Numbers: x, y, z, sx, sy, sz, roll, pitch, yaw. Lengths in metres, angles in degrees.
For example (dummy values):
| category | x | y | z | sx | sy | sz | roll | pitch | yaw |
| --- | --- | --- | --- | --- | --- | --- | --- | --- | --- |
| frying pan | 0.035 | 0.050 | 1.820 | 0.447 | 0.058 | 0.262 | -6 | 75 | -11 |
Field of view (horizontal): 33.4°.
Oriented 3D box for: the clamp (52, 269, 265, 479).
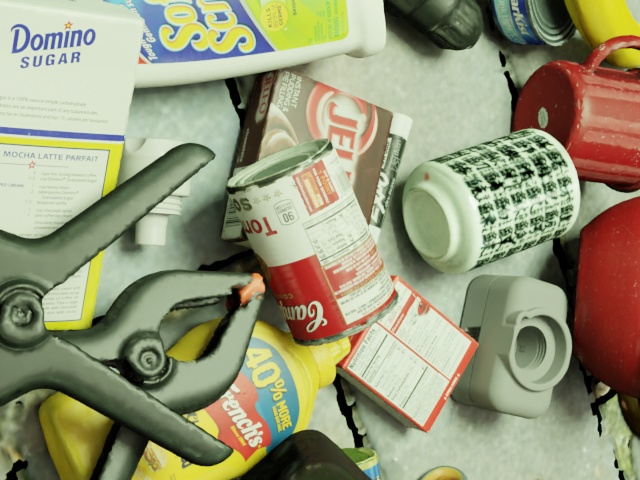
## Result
| category | x | y | z | sx | sy | sz | roll | pitch | yaw |
| --- | --- | --- | --- | --- | --- | --- | --- | --- | --- |
| clamp | -0.095 | 0.078 | 0.570 | 0.171 | 0.039 | 0.120 | -25 | 94 | -25 |

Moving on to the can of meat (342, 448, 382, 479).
| category | x | y | z | sx | sy | sz | roll | pitch | yaw |
| --- | --- | --- | --- | --- | --- | --- | --- | --- | --- |
| can of meat | -0.003 | 0.184 | 0.671 | 0.101 | 0.058 | 0.084 | -13 | 95 | -30 |

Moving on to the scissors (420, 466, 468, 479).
| category | x | y | z | sx | sy | sz | roll | pitch | yaw |
| --- | --- | --- | --- | --- | --- | --- | --- | --- | --- |
| scissors | 0.094 | 0.210 | 0.662 | 0.096 | 0.201 | 0.016 | 0 | 118 | 5 |

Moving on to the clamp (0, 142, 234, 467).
| category | x | y | z | sx | sy | sz | roll | pitch | yaw |
| --- | --- | --- | --- | --- | --- | --- | --- | --- | --- |
| clamp | -0.139 | 0.046 | 0.520 | 0.209 | 0.036 | 0.164 | -10 | 87 | -18 |

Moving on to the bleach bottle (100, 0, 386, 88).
| category | x | y | z | sx | sy | sz | roll | pitch | yaw |
| --- | --- | --- | --- | --- | --- | --- | --- | --- | --- |
| bleach bottle | -0.090 | -0.126 | 0.602 | 0.250 | 0.068 | 0.102 | -18 | 115 | -17 |

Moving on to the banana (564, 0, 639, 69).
| category | x | y | z | sx | sy | sz | roll | pitch | yaw |
| --- | --- | --- | --- | --- | --- | --- | --- | --- | --- |
| banana | 0.207 | -0.170 | 0.763 | 0.197 | 0.037 | 0.069 | 45 | 65 | -50 |

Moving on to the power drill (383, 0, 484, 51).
| category | x | y | z | sx | sy | sz | roll | pitch | yaw |
| --- | --- | --- | --- | --- | --- | --- | --- | --- | --- |
| power drill | 0.071 | -0.243 | 0.711 | 0.184 | 0.057 | 0.187 | 36 | 73 | -25 |

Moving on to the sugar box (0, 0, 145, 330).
| category | x | y | z | sx | sy | sz | roll | pitch | yaw |
| --- | --- | --- | --- | --- | --- | --- | --- | --- | --- |
| sugar box | -0.154 | -0.039 | 0.552 | 0.093 | 0.048 | 0.176 | 2 | 111 | -32 |

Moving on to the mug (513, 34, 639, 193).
| category | x | y | z | sx | sy | sz | roll | pitch | yaw |
| --- | --- | --- | --- | --- | --- | --- | --- | --- | --- |
| mug | 0.198 | -0.093 | 0.760 | 0.081 | 0.093 | 0.117 | 5 | 129 | -25 |

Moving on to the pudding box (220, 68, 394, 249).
| category | x | y | z | sx | sy | sz | roll | pitch | yaw |
| --- | --- | --- | --- | --- | --- | --- | --- | --- | --- |
| pudding box | -0.008 | -0.042 | 0.676 | 0.089 | 0.039 | 0.113 | 17 | 82 | -29 |

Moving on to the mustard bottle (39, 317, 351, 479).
| category | x | y | z | sx | sy | sz | roll | pitch | yaw |
| --- | --- | --- | --- | --- | --- | --- | --- | --- | --- |
| mustard bottle | -0.062 | 0.099 | 0.635 | 0.191 | 0.058 | 0.096 | -25 | 100 | -29 |

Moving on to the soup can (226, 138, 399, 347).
| category | x | y | z | sx | sy | sz | roll | pitch | yaw |
| --- | --- | --- | --- | --- | --- | --- | --- | --- | --- |
| soup can | -0.004 | 0.001 | 0.616 | 0.068 | 0.069 | 0.102 | -31 | 106 | -27 |

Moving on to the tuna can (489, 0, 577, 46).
| category | x | y | z | sx | sy | sz | roll | pitch | yaw |
| --- | --- | --- | --- | --- | --- | --- | --- | --- | --- |
| tuna can | 0.156 | -0.182 | 0.761 | 0.085 | 0.034 | 0.086 | -12 | 106 | -47 |

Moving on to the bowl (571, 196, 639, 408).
| category | x | y | z | sx | sy | sz | roll | pitch | yaw |
| --- | --- | --- | --- | --- | --- | --- | --- | --- | --- |
| bowl | 0.212 | 0.039 | 0.769 | 0.055 | 0.162 | 0.162 | 4 | 87 | 13 |

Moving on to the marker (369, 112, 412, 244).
| category | x | y | z | sx | sy | sz | roll | pitch | yaw |
| --- | --- | --- | --- | --- | --- | --- | --- | --- | --- |
| marker | 0.037 | -0.026 | 0.715 | 0.020 | 0.020 | 0.121 | 21 | 80 | -29 |

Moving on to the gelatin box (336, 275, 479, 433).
| category | x | y | z | sx | sy | sz | roll | pitch | yaw |
| --- | --- | --- | --- | --- | --- | --- | --- | --- | --- |
| gelatin box | 0.055 | 0.076 | 0.720 | 0.089 | 0.030 | 0.073 | 39 | 73 | -25 |
